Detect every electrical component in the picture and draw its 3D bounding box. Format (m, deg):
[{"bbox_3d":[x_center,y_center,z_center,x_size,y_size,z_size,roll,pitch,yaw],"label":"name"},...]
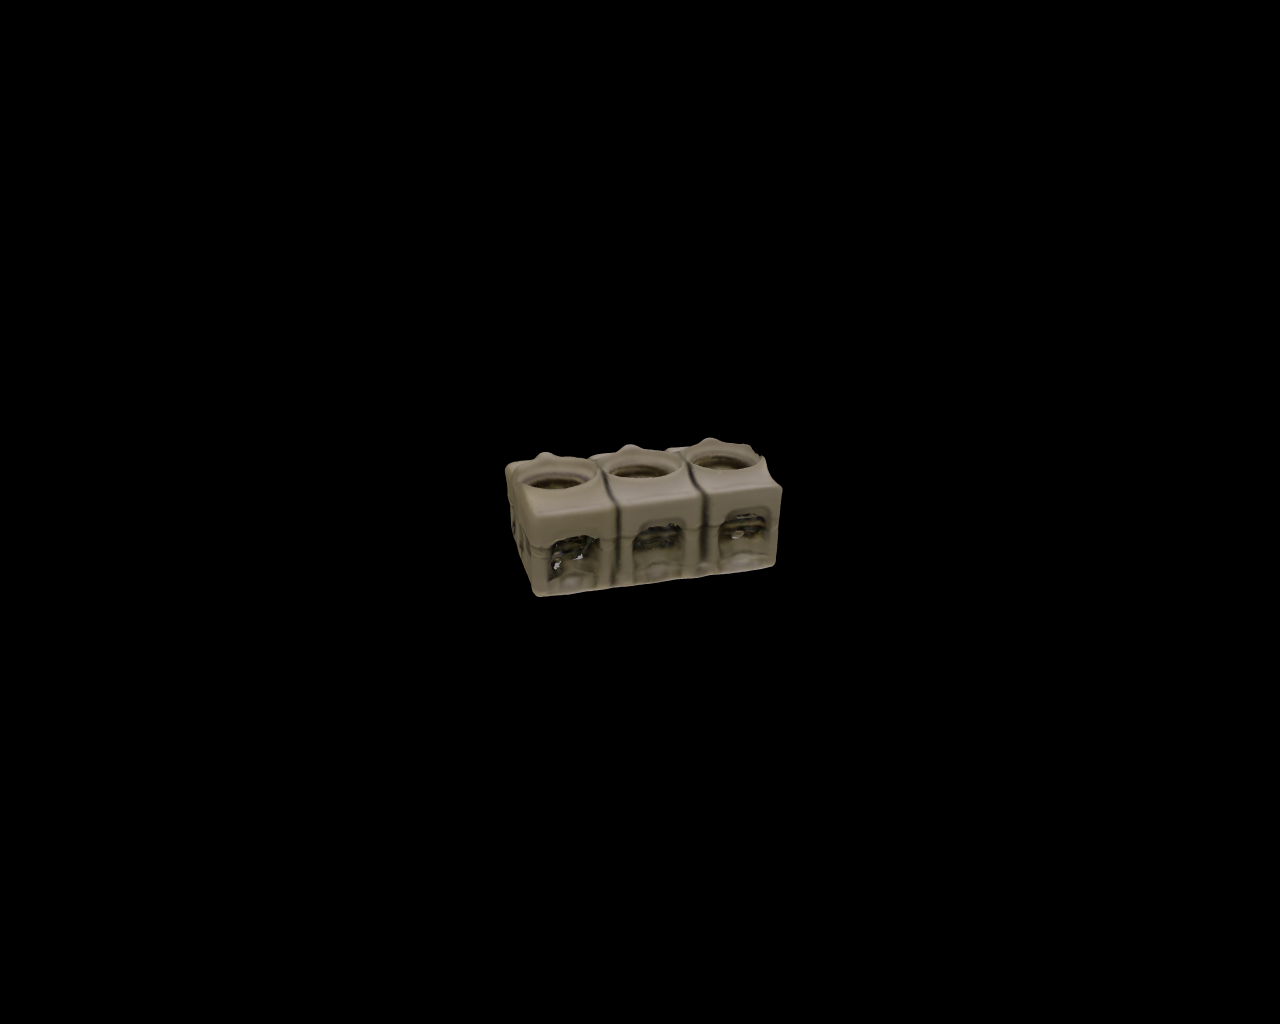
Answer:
[{"bbox_3d":[0.001,-0.003,0.650,0.150,0.061,0.089,-6,24,-14],"label":"electrical component"}]
